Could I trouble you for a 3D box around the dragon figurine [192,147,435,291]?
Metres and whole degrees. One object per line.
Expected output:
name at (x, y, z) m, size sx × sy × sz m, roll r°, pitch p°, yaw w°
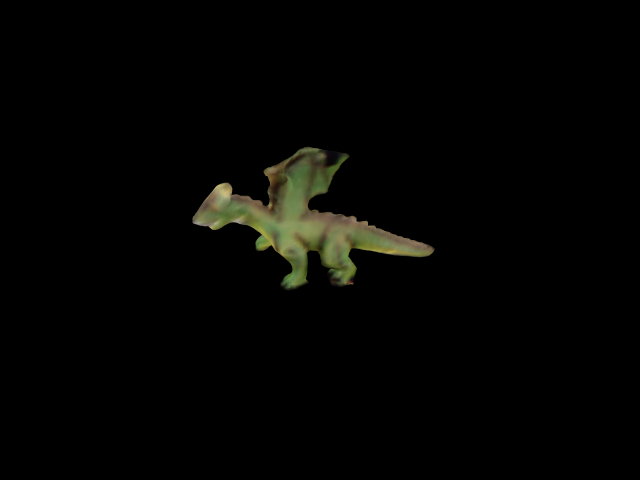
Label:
dragon figurine at (0.003, -0.043, 0.850) m, size 0.411 × 0.237 × 0.125 m, roll -6°, pitch 44°, yaw -7°
